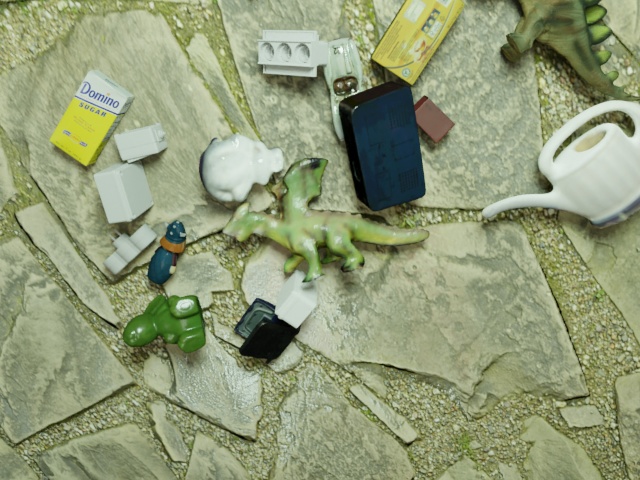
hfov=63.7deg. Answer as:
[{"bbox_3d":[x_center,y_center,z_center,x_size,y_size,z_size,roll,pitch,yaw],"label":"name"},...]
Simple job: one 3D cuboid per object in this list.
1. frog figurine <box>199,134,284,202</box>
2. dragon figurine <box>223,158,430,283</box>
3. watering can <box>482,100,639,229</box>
[{"bbox_3d":[-0.156,-0.143,1.040,0.159,0.123,0.137,6,91,14],"label":"frog figurine"},{"bbox_3d":[0.003,-0.054,1.076,0.410,0.123,0.241,-17,99,0],"label":"dragon figurine"},{"bbox_3d":[0.508,-0.109,1.014,0.223,0.105,0.344,43,105,-12],"label":"watering can"}]
